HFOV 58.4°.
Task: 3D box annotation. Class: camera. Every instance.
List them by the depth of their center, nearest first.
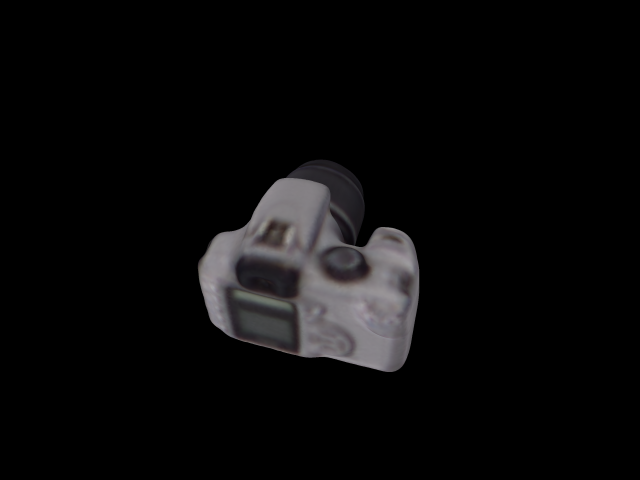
[{"bbox_3d":[0.004,0.001,0.400,0.143,0.101,0.137,11,47,11],"label":"camera"}]
